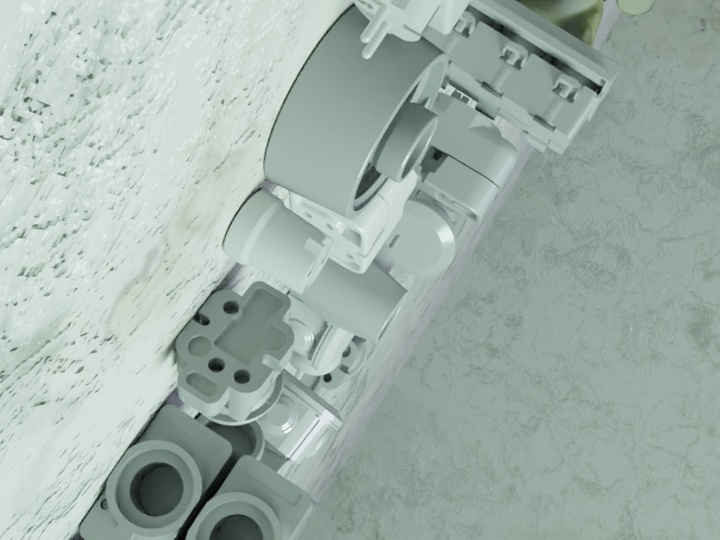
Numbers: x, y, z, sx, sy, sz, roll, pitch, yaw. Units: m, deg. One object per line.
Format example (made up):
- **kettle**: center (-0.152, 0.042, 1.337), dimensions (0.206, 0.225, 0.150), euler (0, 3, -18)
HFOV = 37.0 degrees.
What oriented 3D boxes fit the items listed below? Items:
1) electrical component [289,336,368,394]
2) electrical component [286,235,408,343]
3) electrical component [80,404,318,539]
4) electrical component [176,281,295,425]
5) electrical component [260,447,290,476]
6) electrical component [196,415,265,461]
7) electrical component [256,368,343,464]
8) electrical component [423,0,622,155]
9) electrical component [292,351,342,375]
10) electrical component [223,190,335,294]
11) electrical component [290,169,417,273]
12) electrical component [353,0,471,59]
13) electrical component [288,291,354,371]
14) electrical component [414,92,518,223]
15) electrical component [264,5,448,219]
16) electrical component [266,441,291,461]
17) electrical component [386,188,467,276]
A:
- **electrical component**: center (-0.026, 0.073, 0.969), dimensions (0.078, 0.058, 0.057), euler (-60, 170, 10)
- **electrical component**: center (0.000, 0.000, 0.766), dimensions (0.079, 0.077, 0.044), euler (-55, 172, -23)
- **electrical component**: center (-0.120, 0.184, 0.622), dimensions (0.186, 0.105, 0.060), euler (-57, 172, -13)
- **electrical component**: center (-0.070, 0.052, 0.602), dimensions (0.078, 0.058, 0.057), euler (-54, 168, -30)
- **electrical component**: center (-0.109, 0.177, 0.833), dimensions (0.108, 0.060, 0.108), euler (-57, 172, -12)
- **electrical component**: center (-0.120, 0.162, 0.731), dimensions (0.138, 0.052, 0.073), euler (-51, 170, -43)
- **electrical component**: center (-0.057, 0.111, 0.837), dimensions (0.051, 0.080, 0.080), euler (-52, 172, -7)
- **electrical component**: center (0.102, -0.135, 0.715), dimensions (0.063, 0.121, 0.078), euler (-55, 172, -7)
- **electrical component**: center (-0.038, 0.059, 0.900), dimensions (0.044, 0.044, 0.065), euler (-56, 167, -17)
- **electrical component**: center (-0.042, -0.014, 0.562), dimensions (0.040, 0.046, 0.040), euler (-57, 172, -12)
- **electrical component**: center (-0.004, -0.045, 0.655), dimensions (0.059, 0.054, 0.095), euler (-56, 172, -14)
- **electrical component**: center (0.022, -0.132, 0.498), dimensions (0.076, 0.047, 0.065), euler (-57, 172, -8)
- **electrical component**: center (-0.027, 0.033, 0.820), dimensions (0.080, 0.051, 0.080), euler (-57, 172, -12)
- **electrical component**: center (0.058, -0.083, 0.742), dimensions (0.059, 0.095, 0.054), euler (-58, 172, -1)
- **electrical component**: center (0.005, -0.077, 0.558), dimensions (0.108, 0.060, 0.108), euler (-57, 172, -12)
- **electrical component**: center (-0.104, 0.200, 1.026), dimensions (0.081, 0.042, 0.063), euler (-57, 171, -12)
- **electrical component**: center (0.051, -0.039, 0.939), dimensions (0.051, 0.080, 0.080), euler (-58, 175, -46)
